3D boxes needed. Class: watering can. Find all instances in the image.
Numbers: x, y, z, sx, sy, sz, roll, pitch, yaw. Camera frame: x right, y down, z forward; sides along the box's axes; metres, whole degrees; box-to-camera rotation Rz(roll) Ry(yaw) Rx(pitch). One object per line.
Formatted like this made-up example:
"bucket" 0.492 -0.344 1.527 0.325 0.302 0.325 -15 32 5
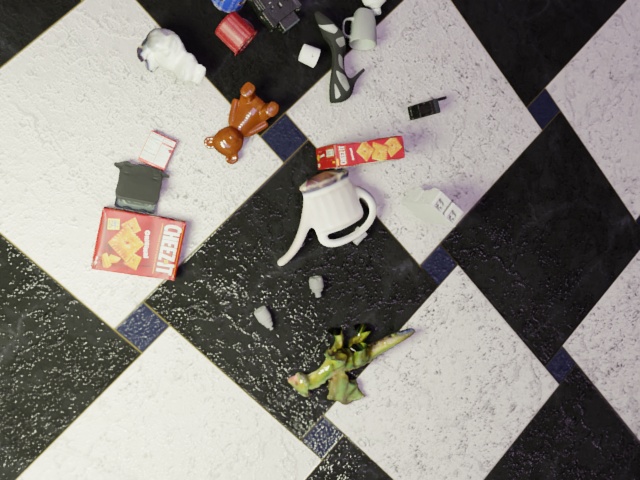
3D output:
"watering can" 0.005 -0.076 1.509 0.350 0.104 0.222 -24 101 -15

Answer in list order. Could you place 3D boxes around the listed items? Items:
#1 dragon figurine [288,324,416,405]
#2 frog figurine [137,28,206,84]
"dragon figurine" 0.104 0.399 1.603 0.411 0.124 0.238 -2 113 -17
"frog figurine" -0.370 -0.474 1.328 0.159 0.134 0.125 10 63 -1
